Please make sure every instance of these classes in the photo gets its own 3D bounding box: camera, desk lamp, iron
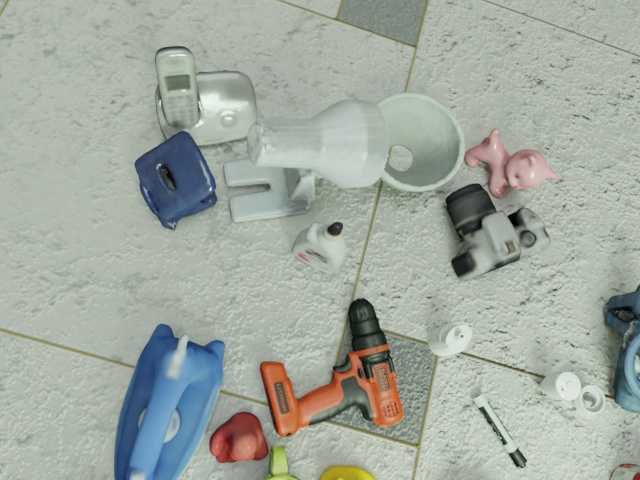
[{"bbox_3d":[0.267,-0.025,0.890,0.143,0.100,0.137,-20,79,-15],"label":"camera"},{"bbox_3d":[-0.027,-0.108,0.799,0.203,0.213,0.118,-10,77,-13],"label":"desk lamp"},{"bbox_3d":[-0.201,0.235,0.711,0.118,0.141,0.258,17,73,-5],"label":"iron"}]

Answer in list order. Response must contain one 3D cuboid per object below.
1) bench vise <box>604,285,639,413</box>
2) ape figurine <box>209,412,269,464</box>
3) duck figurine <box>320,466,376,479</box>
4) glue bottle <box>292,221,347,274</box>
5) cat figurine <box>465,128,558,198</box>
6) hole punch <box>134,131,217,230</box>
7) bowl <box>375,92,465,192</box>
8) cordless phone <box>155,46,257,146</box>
[{"bbox_3d":[0.494,0.141,0.823,0.121,0.219,0.207,-6,76,-12],"label":"bench vise"},{"bbox_3d":[-0.102,0.264,0.747,0.078,0.092,0.076,29,72,-1],"label":"ape figurine"},{"bbox_3d":[0.051,0.345,0.756,0.104,0.086,0.077,34,72,0],"label":"duck figurine"},{"bbox_3d":[0.007,0.003,0.796,0.078,0.173,0.037,25,72,-2],"label":"glue bottle"},{"bbox_3d":[0.309,-0.125,0.916,0.067,0.117,0.128,-39,84,-17],"label":"cat figurine"},{"bbox_3d":[-0.208,-0.085,0.824,0.101,0.091,0.108,-27,81,-16],"label":"hole punch"},{"bbox_3d":[0.140,-0.146,0.913,0.167,0.074,0.167,3,74,-10],"label":"bowl"},{"bbox_3d":[-0.163,-0.213,0.818,0.148,0.185,0.094,-13,77,-13],"label":"cordless phone"}]
